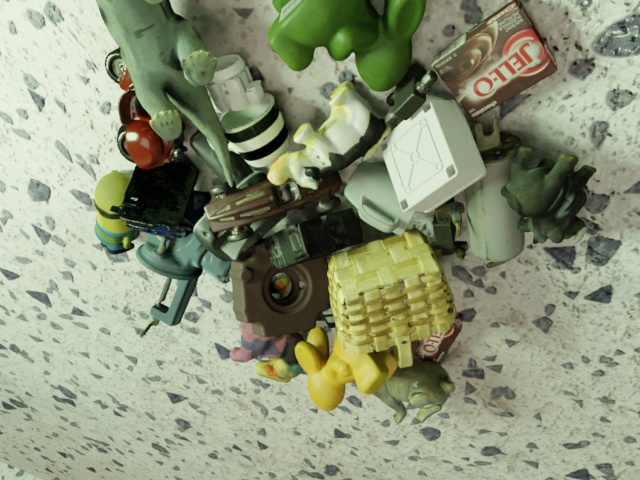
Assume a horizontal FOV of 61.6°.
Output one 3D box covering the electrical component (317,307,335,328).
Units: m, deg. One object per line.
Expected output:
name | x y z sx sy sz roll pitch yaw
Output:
electrical component | 0.022 0.123 0.984 0.119 0.048 0.074 -12 126 29

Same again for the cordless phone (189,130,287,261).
cordless phone | -0.152 -0.071 0.817 0.184 0.146 0.089 49 173 -14

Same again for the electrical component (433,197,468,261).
electrical component | 0.190 -0.018 0.775 0.045 0.078 0.102 1 131 22

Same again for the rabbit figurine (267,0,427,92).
rabbit figurine | 0.048 -0.250 0.618 0.170 0.121 0.159 30 129 -33

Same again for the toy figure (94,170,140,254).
toy figure | -0.353 -0.042 0.940 0.082 0.089 0.180 23 132 -9

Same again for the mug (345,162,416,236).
mug | 0.086 -0.057 0.766 0.107 0.109 0.080 30 141 10

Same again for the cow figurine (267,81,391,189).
cow figurine | 0.010 -0.120 0.719 0.098 0.068 0.167 41 107 -15

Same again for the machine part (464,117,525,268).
machine part | 0.237 -0.055 0.728 0.079 0.079 0.242 -3 129 21

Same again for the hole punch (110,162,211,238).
hole punch | -0.247 -0.058 0.867 0.142 0.116 0.092 13 160 8

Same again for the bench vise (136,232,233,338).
bench vise | -0.236 0.061 0.947 0.224 0.129 0.240 27 107 5

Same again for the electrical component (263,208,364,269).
electrical component | -0.002 -0.002 0.822 0.115 0.134 0.058 -19 86 57

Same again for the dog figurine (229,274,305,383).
dog figurine | -0.082 0.157 1.015 0.191 0.108 0.219 27 131 -4

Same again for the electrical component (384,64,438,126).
electrical component | 0.112 -0.184 0.664 0.021 0.063 0.094 22 146 -20

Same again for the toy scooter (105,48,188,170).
toy scooter | -0.233 -0.183 0.777 0.135 0.075 0.183 10 123 16

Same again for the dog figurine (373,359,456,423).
dog figurine | 0.135 0.239 1.001 0.190 0.121 0.172 42 128 -15

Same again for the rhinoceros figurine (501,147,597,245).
rhinoceros figurine | 0.294 -0.047 0.679 0.073 0.112 0.190 19 180 40

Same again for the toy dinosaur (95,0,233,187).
toy dinosaur | -0.204 -0.259 0.645 0.131 0.192 0.404 -17 133 -3

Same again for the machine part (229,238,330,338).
machine part | -0.062 0.076 0.886 0.179 0.179 0.056 45 162 -21

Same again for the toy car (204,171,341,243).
toy car | -0.064 -0.063 0.771 0.202 0.053 0.089 -20 100 -12

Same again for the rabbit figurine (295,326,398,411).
rabbit figurine | 0.031 0.225 0.941 0.162 0.122 0.173 38 116 7
